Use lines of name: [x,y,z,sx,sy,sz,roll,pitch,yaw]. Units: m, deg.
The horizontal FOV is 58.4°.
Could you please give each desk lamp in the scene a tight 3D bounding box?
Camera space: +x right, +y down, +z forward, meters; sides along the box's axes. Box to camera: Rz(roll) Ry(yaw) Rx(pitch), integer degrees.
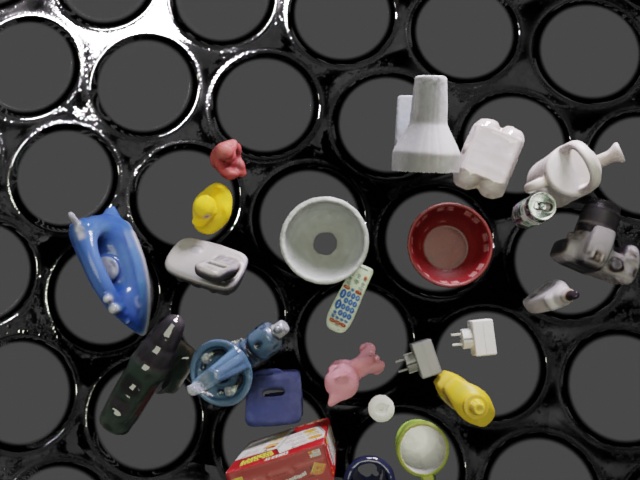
desk lamp: [0.188,-0.199,1.046,0.118,0.213,0.203,2,83,3]

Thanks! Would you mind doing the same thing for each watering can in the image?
watering can: [0.460,-0.128,1.038,0.173,0.194,0.101,-43,83,-3]

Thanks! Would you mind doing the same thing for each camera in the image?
camera: [0.528,-0.001,1.068,0.143,0.101,0.137,22,85,5]

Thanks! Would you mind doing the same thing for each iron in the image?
iron: [-0.397,0.062,1.074,0.118,0.141,0.258,-25,83,-1]

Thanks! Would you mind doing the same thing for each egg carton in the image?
egg carton: [0.325,-0.158,1.109,0.107,0.069,0.150,22,85,4]

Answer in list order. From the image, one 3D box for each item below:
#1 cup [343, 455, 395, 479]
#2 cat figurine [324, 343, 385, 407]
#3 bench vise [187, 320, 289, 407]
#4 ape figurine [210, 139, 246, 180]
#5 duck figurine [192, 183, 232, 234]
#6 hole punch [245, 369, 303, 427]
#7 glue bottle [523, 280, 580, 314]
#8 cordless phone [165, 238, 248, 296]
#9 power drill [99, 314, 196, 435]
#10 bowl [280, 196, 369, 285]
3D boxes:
cup: [0.097,0.438,1.036,0.092,0.095,0.117,-41,84,-3]
cat figurine: [0.058,0.246,1.048,0.128,0.118,0.067,-33,83,-2]
bench vise: [-0.157,0.206,1.009,0.121,0.220,0.207,35,86,6]
ape figurine: [-0.181,-0.163,1.117,0.076,0.092,0.078,22,85,5]
duck figurine: [-0.215,-0.065,1.110,0.077,0.086,0.105,24,85,5]
hole punch: [-0.087,0.291,1.062,0.108,0.091,0.101,-5,83,2]
glue bottle: [0.423,0.101,1.024,0.078,0.173,0.037,-35,83,-2]
cordless phone: [-0.218,0.044,1.047,0.147,0.185,0.094,14,84,4]
power drill: [-0.290,0.229,1.017,0.075,0.208,0.230,32,86,6]
bowl: [0.010,0.004,1.099,0.167,0.075,0.167,0,83,2]
